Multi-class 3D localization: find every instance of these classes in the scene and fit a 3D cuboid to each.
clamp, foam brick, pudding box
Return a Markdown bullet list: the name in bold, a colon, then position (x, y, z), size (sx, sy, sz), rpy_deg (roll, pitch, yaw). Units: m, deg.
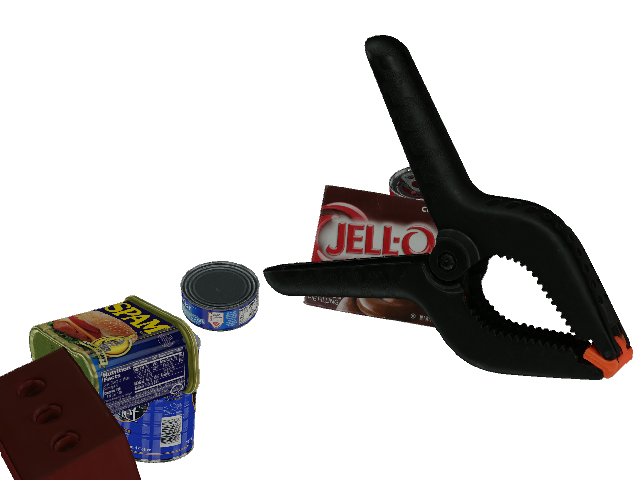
- **clamp**: position (0.073, -0.003, 0.566), size (0.210, 0.165, 0.036), rpy_deg (29, 25, 25)
- **foam brick**: position (-0.131, 0.103, 0.536), size (0.052, 0.051, 0.078), rpy_deg (-26, 42, -23)
- **pudding box**: position (0.051, 0.013, 0.784), size (0.113, 0.090, 0.039), rpy_deg (10, -4, 8)

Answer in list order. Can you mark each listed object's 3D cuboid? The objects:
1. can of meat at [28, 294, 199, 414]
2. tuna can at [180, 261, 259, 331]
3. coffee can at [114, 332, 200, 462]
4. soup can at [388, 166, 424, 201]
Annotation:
- **can of meat**: position (-0.150, 0.084, 0.770), size (0.083, 0.057, 0.102), rpy_deg (-15, 23, -37)
- **tuna can**: position (-0.110, 0.061, 1.172), size (0.086, 0.034, 0.086), rpy_deg (2, 35, -2)
- **coffee can**: position (-0.202, 0.185, 1.307), size (0.103, 0.140, 0.103), rpy_deg (5, 16, -2)
- **soup can**: position (0.107, -0.018, 1.112), size (0.068, 0.102, 0.068), rpy_deg (-3, 34, 2)
